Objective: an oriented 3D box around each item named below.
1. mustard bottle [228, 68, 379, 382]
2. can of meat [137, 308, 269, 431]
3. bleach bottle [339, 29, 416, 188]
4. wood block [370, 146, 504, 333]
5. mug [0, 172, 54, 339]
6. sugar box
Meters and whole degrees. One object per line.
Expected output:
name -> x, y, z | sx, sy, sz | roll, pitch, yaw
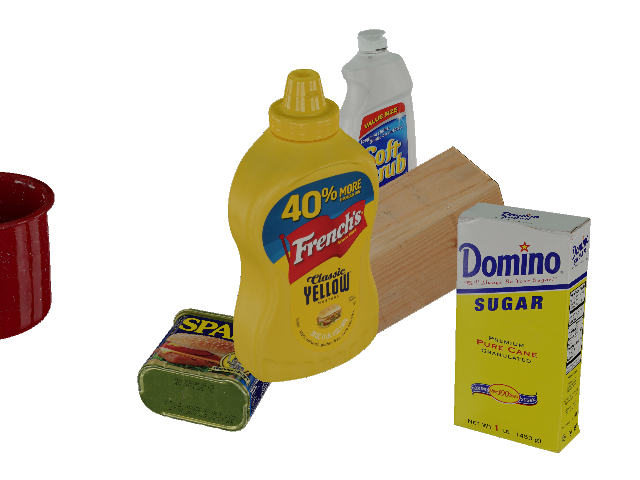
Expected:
mustard bottle -> -0.009, -0.011, 0.647 | 0.096, 0.192, 0.058 | -17, 33, -27
can of meat -> -0.091, 0.107, 0.887 | 0.102, 0.057, 0.083 | 9, 31, 15
bleach bottle -> 0.054, -0.105, 1.178 | 0.102, 0.251, 0.068 | -9, 24, -11
wood block -> 0.070, 0.010, 1.014 | 0.206, 0.091, 0.090 | -29, 37, -8
mug -> -0.223, 0.013, 0.666 | 0.117, 0.081, 0.093 | -16, 31, -35
sugar box -> 0.150, 0.065, 0.810 | 0.093, 0.176, 0.048 | 9, 23, 33
